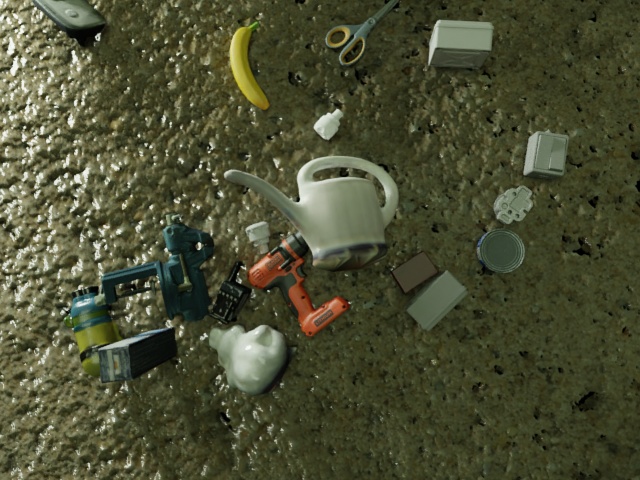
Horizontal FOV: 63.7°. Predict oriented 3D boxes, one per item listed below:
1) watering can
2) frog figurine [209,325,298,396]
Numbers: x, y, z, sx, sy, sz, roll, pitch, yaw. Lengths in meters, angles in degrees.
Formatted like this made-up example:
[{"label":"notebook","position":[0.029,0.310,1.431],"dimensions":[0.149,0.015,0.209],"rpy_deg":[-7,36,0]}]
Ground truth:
[{"label":"watering can","position":[0.003,-0.049,0.969],"dimensions":[0.349,0.102,0.227],"rpy_deg":[-6,77,-23]},{"label":"frog figurine","position":[-0.140,0.216,0.990],"dimensions":[0.159,0.124,0.136],"rpy_deg":[35,109,-5]}]
